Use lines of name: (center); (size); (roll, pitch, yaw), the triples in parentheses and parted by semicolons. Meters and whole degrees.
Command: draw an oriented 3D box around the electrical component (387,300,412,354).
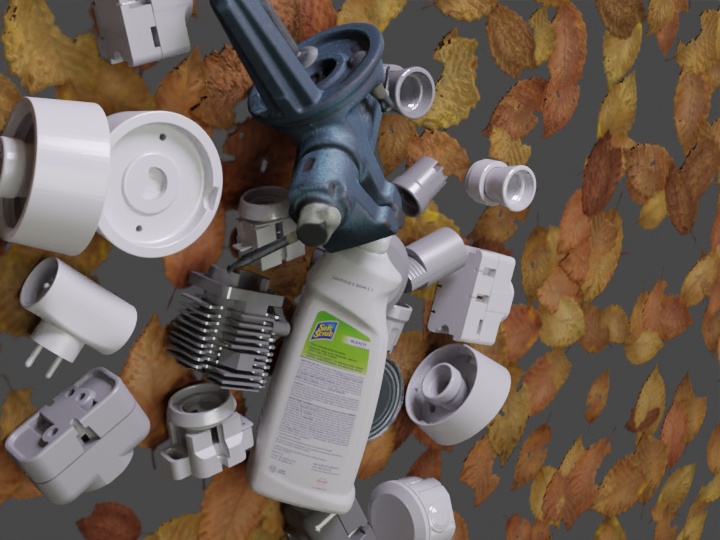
electrical component: (0.023, 0.050, 1.001); (0.040, 0.040, 0.046); (14, 100, -40)

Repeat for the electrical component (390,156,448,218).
electrical component: (0.054, -0.077, 0.990); (0.046, 0.040, 0.040); (-46, 126, -27)

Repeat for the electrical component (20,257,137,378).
electrical component: (-0.220, 0.043, 0.804); (0.077, 0.043, 0.079); (39, 78, -38)

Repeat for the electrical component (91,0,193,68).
electrical component: (-0.159, -0.199, 0.780); (0.056, 0.050, 0.089); (-23, 116, -31)

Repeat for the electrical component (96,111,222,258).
electrical component: (-0.165, -0.068, 0.805); (0.108, 0.060, 0.108); (-12, 109, -36)

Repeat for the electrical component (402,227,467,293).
electrical component: (0.057, -0.005, 1.009); (0.081, 0.043, 0.043); (-28, 118, -30)

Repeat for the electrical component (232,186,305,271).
electrical component: (-0.076, -0.037, 0.895); (0.066, 0.048, 0.055); (-23, 123, -32)

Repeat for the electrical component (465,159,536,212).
electrical component: (0.136, -0.083, 1.042); (0.045, 0.055, 0.045); (-11, 109, -36)

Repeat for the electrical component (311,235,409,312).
electrical component: (0.000, 0.000, 0.960); (0.080, 0.051, 0.080); (-11, 109, -36)

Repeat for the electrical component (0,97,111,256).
electrical component: (-0.219, -0.066, 0.736); (0.060, 0.108, 0.108); (7, 97, -33)

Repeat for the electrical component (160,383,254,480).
electrical component: (-0.129, 0.130, 0.891); (0.078, 0.058, 0.057); (-21, 117, -33)

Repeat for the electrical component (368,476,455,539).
electrical component: (0.050, 0.241, 1.048); (0.051, 0.080, 0.080); (-9, 107, -42)

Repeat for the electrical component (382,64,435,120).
electrical component: (0.031, -0.156, 0.939); (0.045, 0.055, 0.045); (-11, 109, -36)

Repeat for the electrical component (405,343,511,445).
electrical component: (0.094, 0.121, 1.041); (0.064, 0.099, 0.099); (38, 78, -32)

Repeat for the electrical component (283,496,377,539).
electrical component: (-0.028, 0.246, 1.004); (0.059, 0.054, 0.095); (-39, 123, -24)

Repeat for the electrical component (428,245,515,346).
electrical component: (0.112, 0.024, 1.056); (0.056, 0.050, 0.089); (11, 96, -40)

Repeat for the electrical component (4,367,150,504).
electrical component: (-0.213, 0.130, 0.826); (0.095, 0.054, 0.059); (-41, 124, -22)
